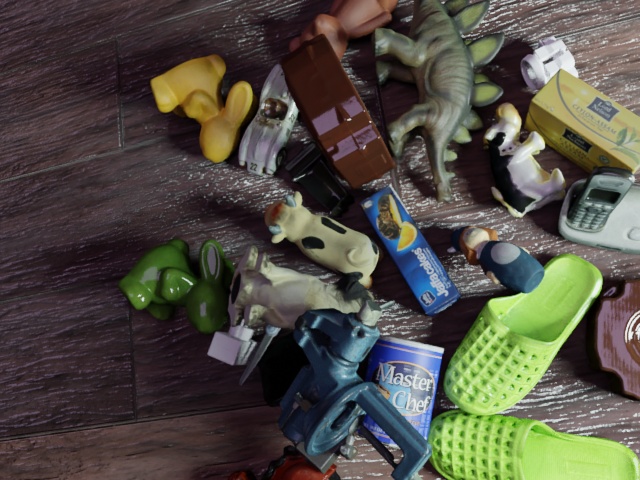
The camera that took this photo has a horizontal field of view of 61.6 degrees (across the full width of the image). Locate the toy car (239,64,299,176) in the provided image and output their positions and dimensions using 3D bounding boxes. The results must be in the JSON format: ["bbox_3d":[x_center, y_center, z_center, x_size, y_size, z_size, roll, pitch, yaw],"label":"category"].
[{"bbox_3d":[-0.080,-0.207,0.931,0.074,0.056,0.201,19,83,18],"label":"toy car"}]

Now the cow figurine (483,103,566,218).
[{"bbox_3d":[0.289,-0.120,0.809,0.098,0.068,0.167,-29,71,14],"label":"cow figurine"}]

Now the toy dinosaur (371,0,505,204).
[{"bbox_3d":[0.185,-0.291,0.858,0.199,0.105,0.471,-8,85,6],"label":"toy dinosaur"}]

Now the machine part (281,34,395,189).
[{"bbox_3d":[0.027,-0.189,0.821,0.087,0.201,0.201,-27,73,11],"label":"machine part"}]

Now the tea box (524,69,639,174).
[{"bbox_3d":[0.387,-0.156,0.773,0.068,0.098,0.170,-47,69,1],"label":"tea box"}]

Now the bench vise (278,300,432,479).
[{"bbox_3d":[0.053,0.199,0.665,0.241,0.128,0.223,42,100,31],"label":"bench vise"}]

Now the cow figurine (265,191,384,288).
[{"bbox_3d":[-0.002,-0.003,0.828,0.195,0.127,0.085,28,83,16],"label":"cow figurine"}]

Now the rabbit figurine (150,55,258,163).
[{"bbox_3d":[-0.189,-0.226,0.952,0.162,0.122,0.173,-22,87,0],"label":"rabbit figurine"}]

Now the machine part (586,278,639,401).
[{"bbox_3d":[0.448,0.133,0.713,0.180,0.056,0.179,-4,76,15],"label":"machine part"}]

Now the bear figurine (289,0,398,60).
[{"bbox_3d":[0.035,-0.381,0.904,0.196,0.131,0.120,-38,67,-2],"label":"bear figurine"}]

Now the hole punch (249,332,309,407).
[{"bbox_3d":[-0.025,0.203,0.819,0.142,0.092,0.116,-31,39,10],"label":"hole punch"}]

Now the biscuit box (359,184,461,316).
[{"bbox_3d":[0.137,0.016,0.820,0.059,0.062,0.203,-33,71,8],"label":"biscuit box"}]

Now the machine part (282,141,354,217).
[{"bbox_3d":[0.002,-0.100,0.896,0.084,0.039,0.139,-36,70,-1],"label":"machine part"}]

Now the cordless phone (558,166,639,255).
[{"bbox_3d":[0.402,-0.050,0.699,0.147,0.184,0.088,13,77,17],"label":"cordless phone"}]

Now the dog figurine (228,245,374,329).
[{"bbox_3d":[-0.030,0.090,0.813,0.190,0.172,0.121,15,93,-24],"label":"dog figurine"}]

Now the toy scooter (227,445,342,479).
[{"bbox_3d":[-0.063,0.369,0.791,0.135,0.075,0.184,44,96,20],"label":"toy scooter"}]

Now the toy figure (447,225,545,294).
[{"bbox_3d":[0.247,0.018,0.772,0.064,0.057,0.155,-17,38,-31],"label":"toy figure"}]

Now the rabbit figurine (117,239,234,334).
[{"bbox_3d":[-0.207,0.082,0.876,0.170,0.121,0.159,30,69,24],"label":"rabbit figurine"}]

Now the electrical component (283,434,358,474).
[{"bbox_3d":[0.004,0.277,0.759,0.078,0.045,0.102,-40,53,-18],"label":"electrical component"}]
